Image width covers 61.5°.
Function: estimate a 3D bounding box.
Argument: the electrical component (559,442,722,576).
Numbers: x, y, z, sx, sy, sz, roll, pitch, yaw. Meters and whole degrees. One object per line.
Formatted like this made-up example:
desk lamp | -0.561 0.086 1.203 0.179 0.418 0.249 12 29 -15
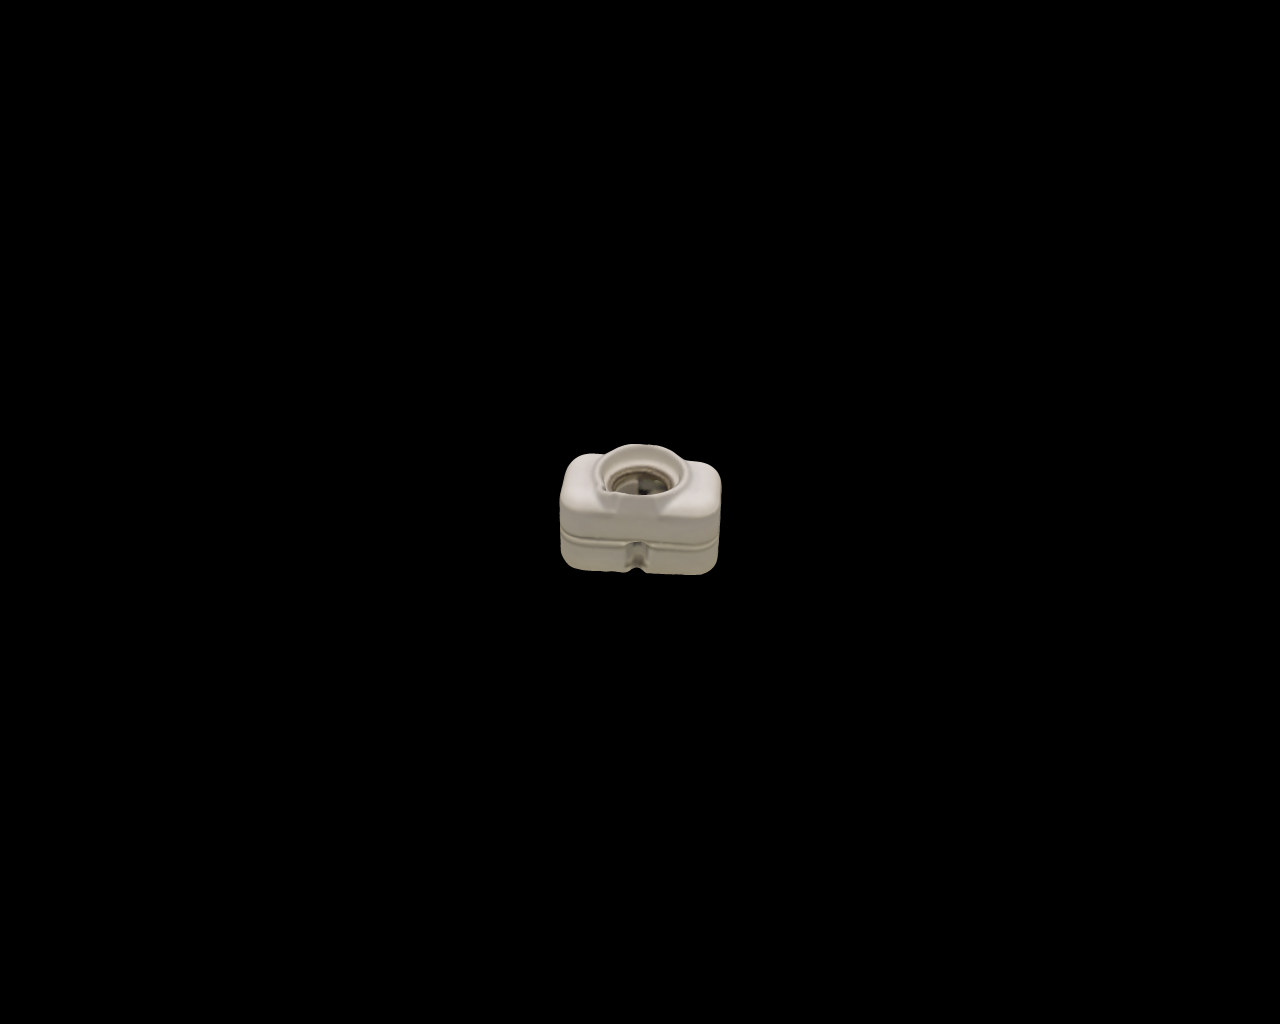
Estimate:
electrical component | 0.001 -0.003 0.650 0.095 0.059 0.054 4 40 4
